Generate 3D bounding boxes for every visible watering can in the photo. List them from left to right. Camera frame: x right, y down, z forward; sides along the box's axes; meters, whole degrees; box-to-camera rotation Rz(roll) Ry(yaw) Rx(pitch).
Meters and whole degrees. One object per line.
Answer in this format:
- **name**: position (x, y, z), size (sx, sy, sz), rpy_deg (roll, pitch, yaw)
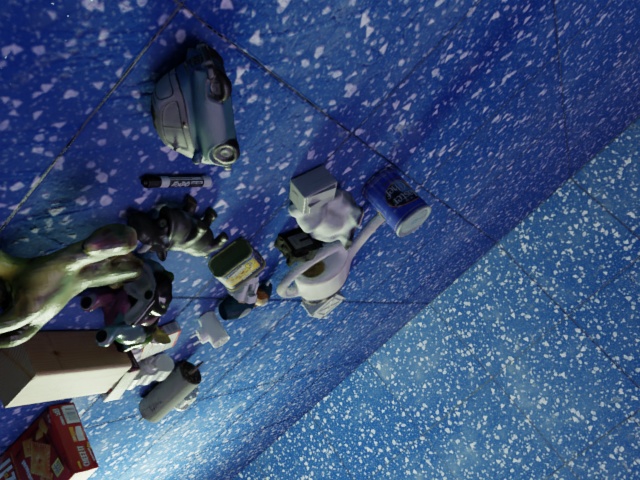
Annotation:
- **watering can**: position (0.041, 0.056, 1.349), size (0.350, 0.105, 0.220), rpy_deg (-33, 157, -12)

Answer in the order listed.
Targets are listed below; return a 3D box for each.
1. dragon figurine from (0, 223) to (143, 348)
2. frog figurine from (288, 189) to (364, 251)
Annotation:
- **dragon figurine**: position (-0.374, 0.080, 0.746), size (0.244, 0.123, 0.403), rpy_deg (-10, 161, -40)
- **frog figurine**: position (0.003, -0.057, 1.134), size (0.159, 0.125, 0.134), rpy_deg (14, 143, -17)
